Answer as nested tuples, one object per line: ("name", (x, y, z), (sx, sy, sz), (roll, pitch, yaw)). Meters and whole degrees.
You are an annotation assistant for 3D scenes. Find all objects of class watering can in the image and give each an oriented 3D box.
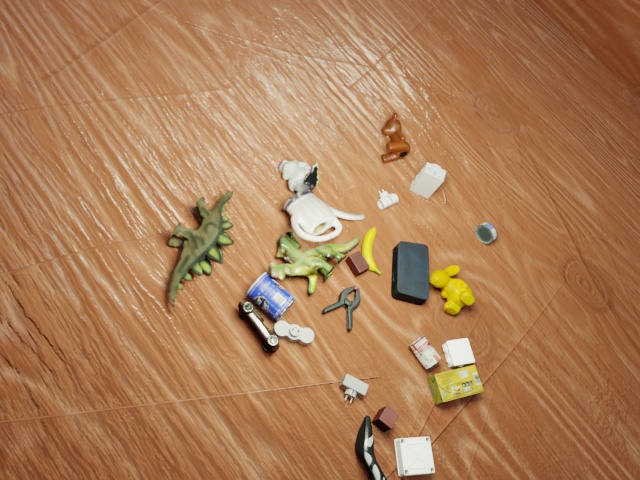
("watering can", (0.006, -0.099, 1.959), (0.227, 0.102, 0.351), (47, 41, 19))

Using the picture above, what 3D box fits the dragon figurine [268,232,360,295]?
("dragon figurine", (-0.040, 0.043, 1.876), (0.244, 0.119, 0.418), (36, 43, 10))

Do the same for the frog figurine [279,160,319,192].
("frog figurine", (-0.090, -0.251, 2.027), (0.160, 0.120, 0.140), (9, 64, 29))
